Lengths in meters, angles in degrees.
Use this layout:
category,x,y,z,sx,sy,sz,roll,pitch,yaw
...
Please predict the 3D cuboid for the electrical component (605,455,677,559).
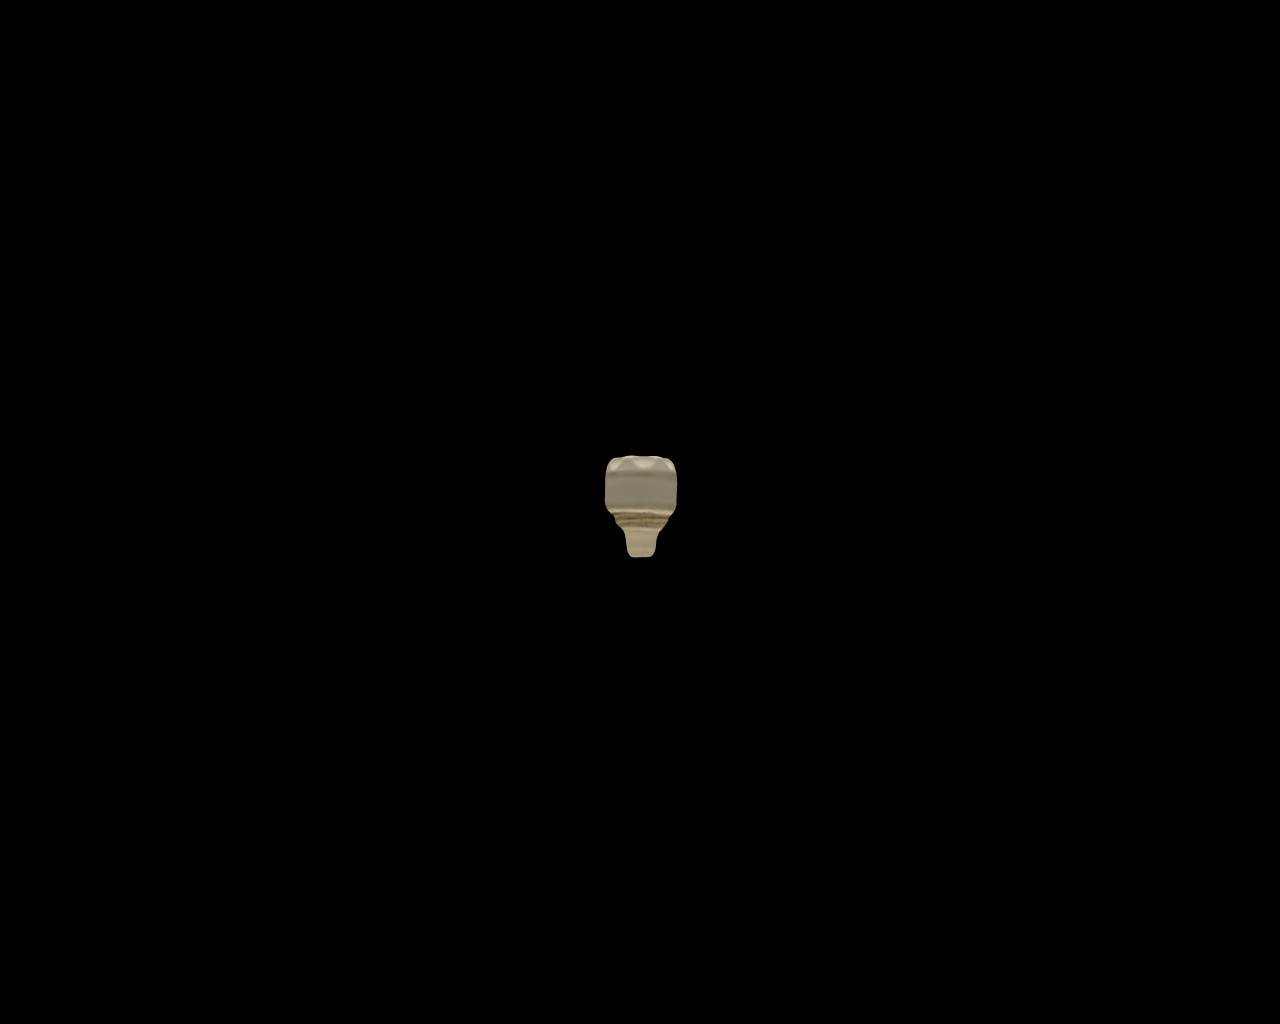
category,x,y,z,sx,sy,sz,roll,pitch,yaw
electrical component,0.001,-0.003,0.650,0.043,0.062,0.043,0,-3,0
